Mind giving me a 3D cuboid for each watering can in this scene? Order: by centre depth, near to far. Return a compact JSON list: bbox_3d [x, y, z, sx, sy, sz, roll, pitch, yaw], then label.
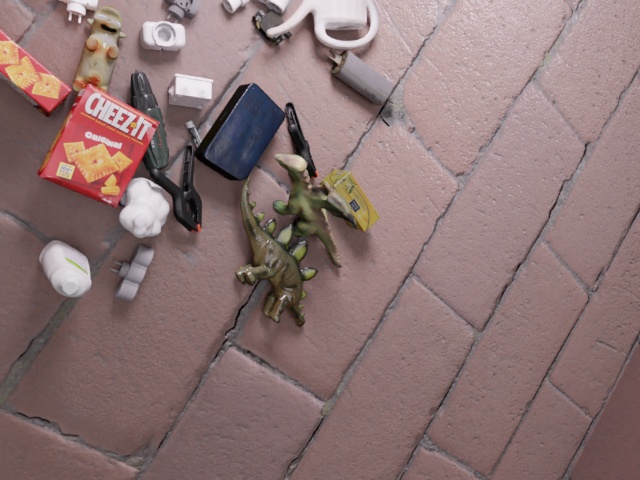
[{"bbox_3d":[0.016,-0.616,1.342,0.349,0.104,0.223,-9,101,-31],"label":"watering can"}]

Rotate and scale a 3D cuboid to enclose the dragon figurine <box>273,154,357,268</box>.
[{"bbox_3d":[0.004,-0.068,1.348,0.123,0.243,0.405,-45,112,-18],"label":"dragon figurine"}]

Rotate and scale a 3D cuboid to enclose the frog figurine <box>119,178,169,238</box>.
[{"bbox_3d":[-0.402,-0.072,1.182,0.123,0.160,0.136,-11,104,-26],"label":"frog figurine"}]
